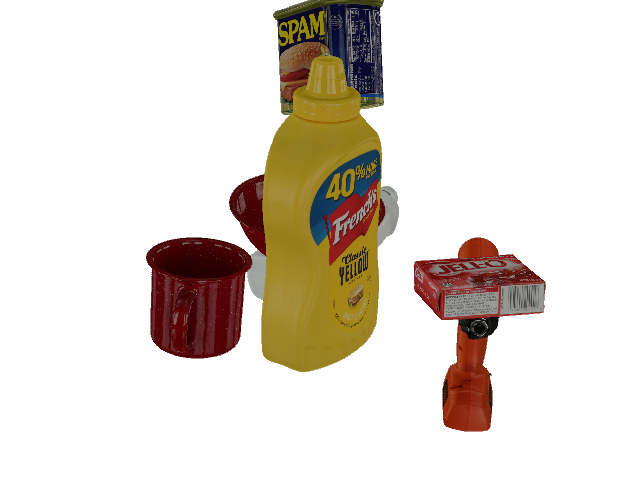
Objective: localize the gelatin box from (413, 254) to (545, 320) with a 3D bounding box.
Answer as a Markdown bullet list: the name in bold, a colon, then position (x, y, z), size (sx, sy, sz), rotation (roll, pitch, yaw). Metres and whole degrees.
- **gelatin box**: position (0.127, 0.036, 0.864), size (0.089, 0.030, 0.073), rotation (-3, 17, -10)

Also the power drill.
- **power drill**: position (0.167, 0.111, 1.160), size (0.057, 0.188, 0.184), rotation (6, 25, 7)

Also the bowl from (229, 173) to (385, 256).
- **bowl**: position (-0.015, -0.016, 1.110), size (0.162, 0.055, 0.162), rotation (3, 29, -2)

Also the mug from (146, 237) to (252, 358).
- **mug**: position (-0.111, 0.057, 0.940), size (0.093, 0.081, 0.117), rotation (6, 23, 2)

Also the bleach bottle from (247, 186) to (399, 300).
- **bleach bottle**: position (0.019, -0.004, 1.330), size (0.103, 0.068, 0.250), rotation (16, 36, 27)

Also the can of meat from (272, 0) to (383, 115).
- **can of meat**: position (0.007, -0.146, 0.857), size (0.057, 0.084, 0.102), rotation (-4, 3, -33)

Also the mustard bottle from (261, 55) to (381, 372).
- **mustard bottle**: position (0.002, -0.020, 0.670), size (0.058, 0.192, 0.096), rotation (17, 29, 33)
